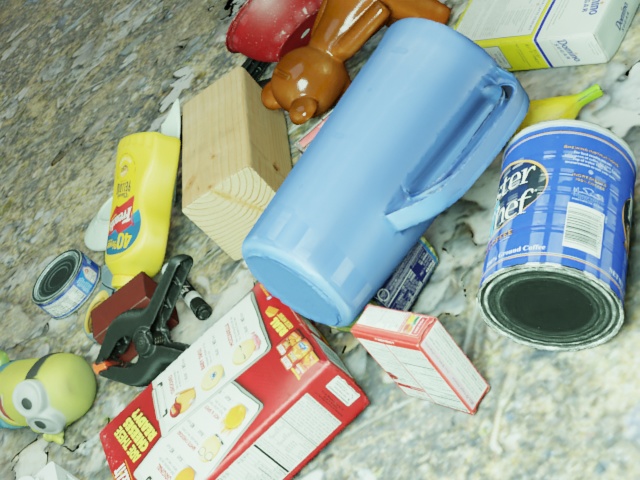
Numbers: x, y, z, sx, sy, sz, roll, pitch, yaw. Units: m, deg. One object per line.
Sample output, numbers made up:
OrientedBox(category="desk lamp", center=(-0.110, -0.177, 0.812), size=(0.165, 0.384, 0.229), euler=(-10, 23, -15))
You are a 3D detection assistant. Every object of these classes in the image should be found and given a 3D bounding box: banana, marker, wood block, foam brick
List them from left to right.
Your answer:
OrientedBox(category="foam brick", center=(-0.198, 0.082, 1.136), size=(0.078, 0.053, 0.051), euler=(-37, 33, 10))
OrientedBox(category="marker", center=(-0.142, 0.054, 1.137), size=(0.020, 0.020, 0.121), euler=(-46, 33, -3))
OrientedBox(category="wood block", center=(-0.090, -0.089, 1.176), size=(0.090, 0.090, 0.206), euler=(-32, 35, 17))
OrientedBox(category="banana", center=(0.169, -0.122, 0.988), size=(0.069, 0.037, 0.198), euler=(-36, 30, -23))

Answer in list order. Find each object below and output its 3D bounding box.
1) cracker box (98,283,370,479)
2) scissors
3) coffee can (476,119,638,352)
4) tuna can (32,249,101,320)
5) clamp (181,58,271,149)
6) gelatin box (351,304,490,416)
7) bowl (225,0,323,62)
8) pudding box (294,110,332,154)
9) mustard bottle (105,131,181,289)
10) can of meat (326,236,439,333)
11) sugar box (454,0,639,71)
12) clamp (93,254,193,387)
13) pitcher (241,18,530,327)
OrientedBox(category="cracker box", center=(-0.077, 0.154, 0.913), size=(0.214, 0.072, 0.164), euler=(-44, 32, 2))
OrientedBox(category="scissors", center=(-0.235, 0.036, 1.260), size=(0.096, 0.016, 0.201), euler=(-25, 38, 24))
OrientedBox(category="coffee can", center=(0.176, -0.004, 0.786), size=(0.103, 0.102, 0.140), euler=(-15, 43, 36))
OrientedBox(category="tuna can", center=(-0.311, 0.053, 1.305), size=(0.086, 0.033, 0.086), euler=(-28, 37, 23))
OrientedBox(category="clamp", center=(-0.102, -0.178, 1.334), size=(0.210, 0.036, 0.165), euler=(-38, 33, 2))
OrientedBox(category="gelatin box", center=(0.076, 0.089, 0.803), size=(0.073, 0.089, 0.030), euler=(7, 55, 50))
OrientedBox(category="bowl", center=(-0.034, -0.261, 1.255), size=(0.162, 0.055, 0.162), euler=(-41, -9, -8))
OrientedBox(category="pudding box", center=(0.020, -0.114, 1.091), size=(0.090, 0.039, 0.113), euler=(-41, 5, 5))
OrientedBox(category="mustard bottle", center=(-0.201, -0.020, 1.185), size=(0.096, 0.058, 0.191), euler=(-7, 74, 51))
OrientedBox(category="can of meat", center=(0.043, 0.034, 0.929), size=(0.102, 0.057, 0.084), euler=(5, 55, 48))
OrientedBox(category="sugar box", center=(0.212, -0.209, 1.026), size=(0.177, 0.048, 0.093), euler=(7, 58, 46))
OrientedBox(category="clamp", center=(-0.159, 0.105, 1.061), size=(0.172, 0.039, 0.120), euler=(-41, 65, 33))
OrientedBox(category="pitcher", center=(0.052, -0.052, 0.858), size=(0.145, 0.149, 0.242), euler=(33, 71, 11))
